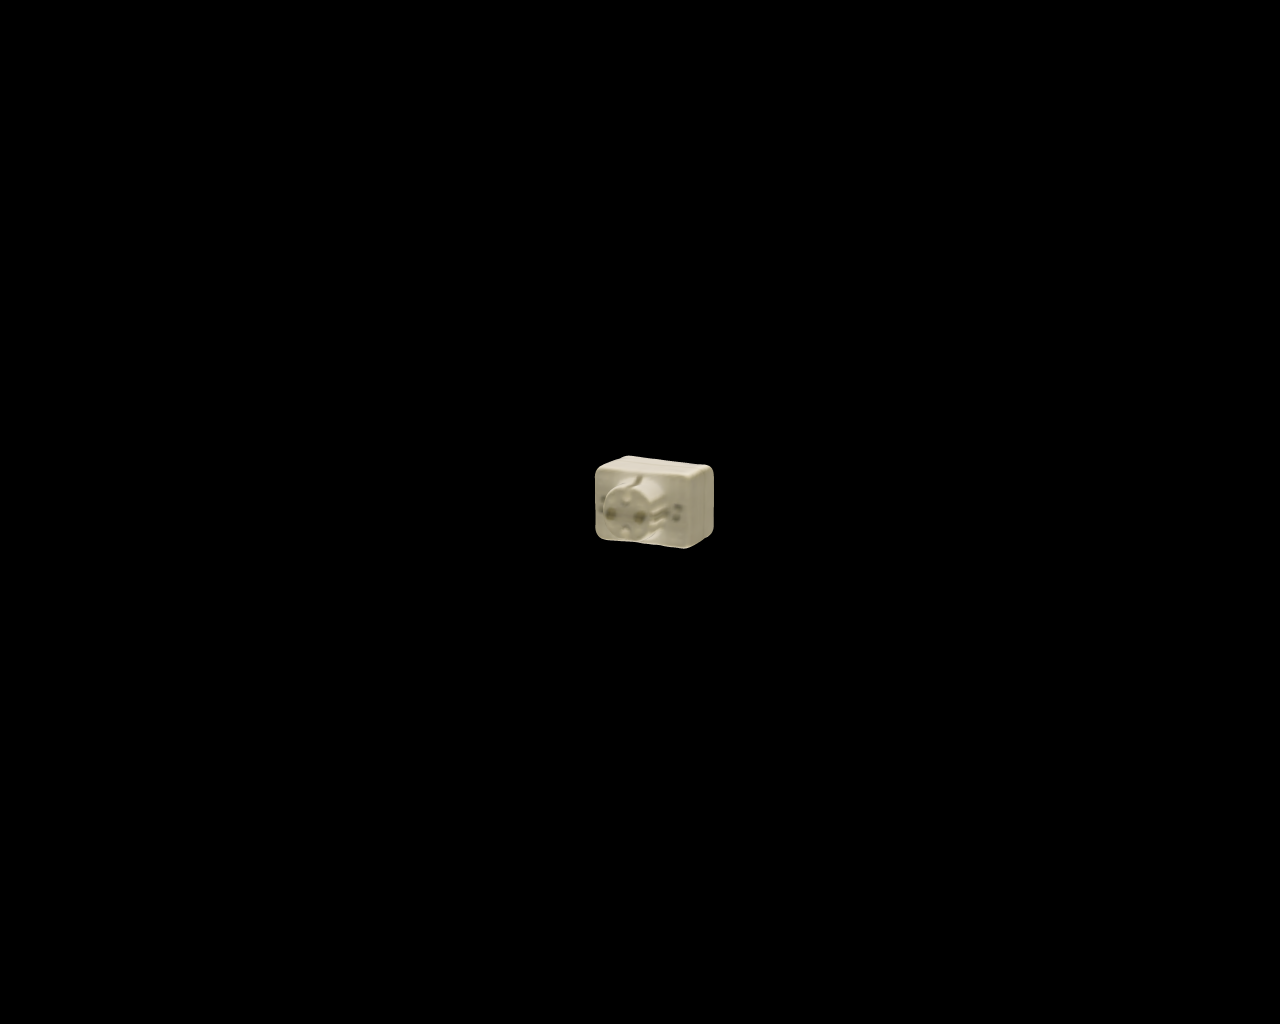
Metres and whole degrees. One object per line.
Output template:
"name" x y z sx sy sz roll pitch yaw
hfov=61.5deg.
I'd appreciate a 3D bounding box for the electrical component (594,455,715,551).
"electrical component" 0.001 -0.003 0.650 0.066 0.047 0.077 7 16 26
